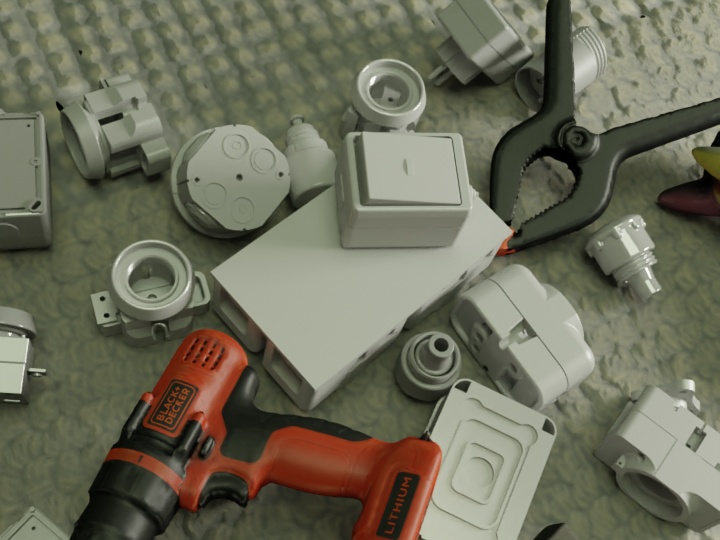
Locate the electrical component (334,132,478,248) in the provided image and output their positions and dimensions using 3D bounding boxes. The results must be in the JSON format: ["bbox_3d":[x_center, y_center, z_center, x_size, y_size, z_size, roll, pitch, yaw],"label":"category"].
[{"bbox_3d":[0.035,-0.055,0.720,0.096,0.061,0.061,-1,65,-10],"label":"electrical component"}]

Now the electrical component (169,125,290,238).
[{"bbox_3d":[-0.092,-0.063,0.765,0.080,0.051,0.080,0,89,-21],"label":"electrical component"}]

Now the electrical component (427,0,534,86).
[{"bbox_3d":[0.086,-0.173,0.854,0.076,0.083,0.047,-38,72,16],"label":"electrical component"}]

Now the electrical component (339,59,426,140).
[{"bbox_3d":[0.018,-0.123,0.822,0.058,0.057,0.078,26,63,3],"label":"electrical component"}]

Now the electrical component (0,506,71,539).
[{"bbox_3d":[-0.187,0.191,0.636,0.096,0.061,0.061,35,63,15],"label":"electrical component"}]

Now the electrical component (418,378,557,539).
[{"bbox_3d":[0.071,0.139,0.705,0.078,0.057,0.113,26,63,3],"label":"electrical component"}]

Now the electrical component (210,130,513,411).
[{"bbox_3d":[0.000,0.000,0.757,0.186,0.060,0.105,-37,75,-23],"label":"electrical component"}]

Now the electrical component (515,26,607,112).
[{"bbox_3d":[0.170,-0.165,0.876,0.081,0.043,0.043,-37,76,-23],"label":"electrical component"}]

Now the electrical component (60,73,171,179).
[{"bbox_3d":[-0.179,-0.099,0.775,0.057,0.058,0.078,-23,71,-22],"label":"electrical component"}]

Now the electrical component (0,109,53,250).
[{"bbox_3d":[-0.247,-0.065,0.744,0.062,0.061,0.096,-4,66,-12],"label":"electrical component"}]

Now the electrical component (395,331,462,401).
[{"bbox_3d":[0.049,0.062,0.735,0.043,0.062,0.043,4,65,-8],"label":"electrical component"}]

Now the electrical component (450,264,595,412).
[{"bbox_3d":[0.117,0.047,0.759,0.059,0.053,0.095,-29,73,-21],"label":"electrical component"}]

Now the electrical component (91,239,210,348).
[{"bbox_3d":[-0.141,0.015,0.727,0.078,0.057,0.058,-13,68,-16],"label":"electrical component"}]

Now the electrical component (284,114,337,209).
[{"bbox_3d":[-0.038,-0.080,0.800,0.040,0.040,0.078,-10,67,-15],"label":"electrical component"}]

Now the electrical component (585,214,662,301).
[{"bbox_3d":[0.202,-0.007,0.807,0.048,0.048,0.062,-25,78,-20],"label":"electrical component"}]

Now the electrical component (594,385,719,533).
[{"bbox_3d":[0.213,0.133,0.737,0.089,0.050,0.055,38,64,9],"label":"electrical component"}]

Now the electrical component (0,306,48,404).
[{"bbox_3d":[-0.237,0.055,0.698,0.066,0.048,0.055,5,72,-8],"label":"electrical component"}]
